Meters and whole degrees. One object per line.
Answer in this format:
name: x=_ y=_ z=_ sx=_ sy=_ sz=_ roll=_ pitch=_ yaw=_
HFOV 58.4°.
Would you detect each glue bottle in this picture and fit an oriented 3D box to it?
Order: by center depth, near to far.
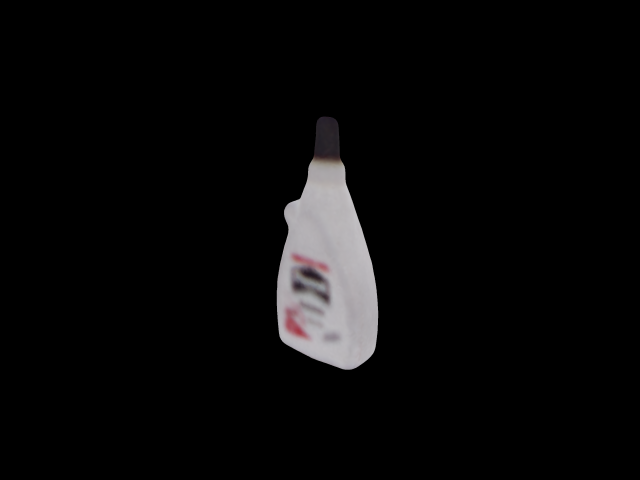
glue bottle: x=0.004 y=0.001 z=0.400 sx=0.077 sy=0.173 sz=0.037 roll=14 pitch=24 yaw=34
